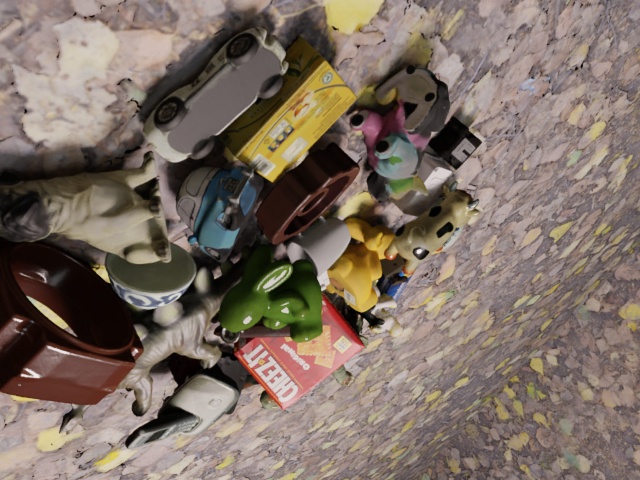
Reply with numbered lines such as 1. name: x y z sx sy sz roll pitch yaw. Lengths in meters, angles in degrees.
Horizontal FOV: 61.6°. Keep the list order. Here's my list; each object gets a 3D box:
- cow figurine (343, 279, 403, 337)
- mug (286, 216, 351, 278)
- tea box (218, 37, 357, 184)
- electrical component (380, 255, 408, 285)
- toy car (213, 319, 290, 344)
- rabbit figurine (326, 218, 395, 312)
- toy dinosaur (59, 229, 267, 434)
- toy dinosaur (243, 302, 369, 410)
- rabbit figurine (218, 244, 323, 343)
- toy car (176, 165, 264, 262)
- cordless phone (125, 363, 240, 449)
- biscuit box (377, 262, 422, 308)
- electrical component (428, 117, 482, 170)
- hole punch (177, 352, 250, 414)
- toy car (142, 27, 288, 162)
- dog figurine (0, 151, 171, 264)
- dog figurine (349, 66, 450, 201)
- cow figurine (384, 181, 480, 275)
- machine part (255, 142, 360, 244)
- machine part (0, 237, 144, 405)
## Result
1. cow figurine: 0.110 0.141 1.156 0.098 0.167 0.068 -23 174 -12
2. mug: -0.002 -0.003 0.962 0.107 0.081 0.109 -38 117 -30
3. tea box: -0.045 -0.170 0.724 0.169 0.068 0.098 -44 147 8
4. electrical component: 0.156 0.044 1.142 0.045 0.102 0.078 4 141 -49
5. toy car: -0.096 0.160 1.005 0.202 0.089 0.053 0 96 1
6. rabbit figurine: 0.084 0.027 1.064 0.173 0.122 0.162 -40 139 -24
7. toy dinosaur: -0.238 0.136 0.877 0.471 0.105 0.198 -42 143 -14
8. toy dinosaur: -0.047 0.263 1.200 0.405 0.131 0.191 -20 130 -18
9. rabbit figurine: -0.079 0.096 0.868 0.170 0.121 0.159 -7 117 -42
10. toy car: -0.146 -0.047 0.735 0.109 0.103 0.161 -66 -175 -27
11. cordless phone: -0.242 0.291 0.931 0.146 0.089 0.184 -45 162 16
12. biscuit box: 0.171 0.068 1.210 0.059 0.063 0.202 -7 135 -37
13. electrical component: 0.265 -0.176 1.025 0.075 0.048 0.119 -46 144 13
14. hole punch: -0.216 0.284 1.103 0.142 0.092 0.115 42 68 -55
15. toy car: -0.125 -0.175 0.658 0.202 0.056 0.073 -41 140 2
16. dog figurine: -0.290 -0.019 0.667 0.191 0.121 0.172 -11 136 -14
17. dog figurine: 0.145 -0.156 0.890 0.191 0.109 0.219 -44 150 4
18. cow figurine: 0.218 -0.030 1.009 0.195 0.085 0.127 -31 158 -31
19. machine part: -0.021 -0.070 0.823 0.179 0.056 0.179 -42 172 -8
20. machine part: -0.326 0.093 0.654 0.087 0.201 0.201 -45 146 6
